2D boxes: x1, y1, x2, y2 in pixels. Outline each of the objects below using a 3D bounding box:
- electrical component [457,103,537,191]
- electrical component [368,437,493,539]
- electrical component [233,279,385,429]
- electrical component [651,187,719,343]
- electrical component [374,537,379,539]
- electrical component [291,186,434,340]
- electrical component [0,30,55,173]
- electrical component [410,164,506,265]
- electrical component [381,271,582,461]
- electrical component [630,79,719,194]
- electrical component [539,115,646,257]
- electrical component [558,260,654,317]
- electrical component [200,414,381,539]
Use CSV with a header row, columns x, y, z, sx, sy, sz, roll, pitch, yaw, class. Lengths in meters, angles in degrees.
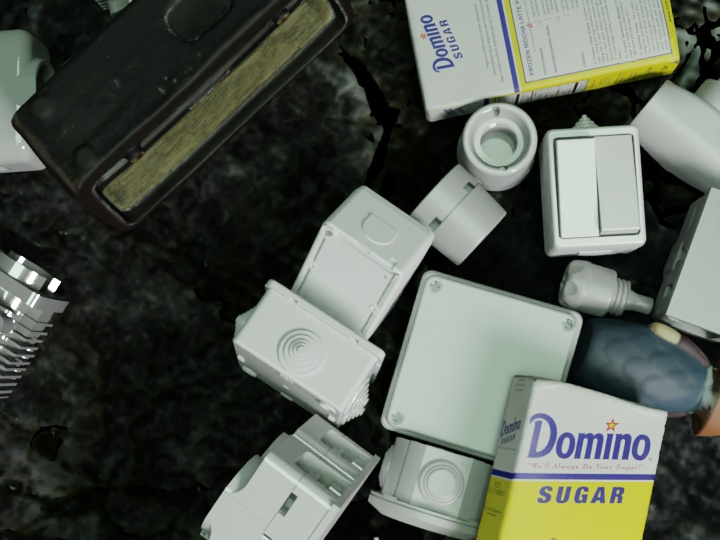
x,y,z,sx,sy,sz,roll,pitch,yaw,class
0.095,-0.085,0.739,0.055,0.047,0.055,0,85,4,electrical component
0.049,0.143,0.706,0.080,0.080,0.051,16,81,5,electrical component
-0.036,0.059,0.711,0.100,0.099,0.048,33,75,6,electrical component
0.281,0.016,0.709,0.150,0.061,0.089,20,86,6,electrical component
-0.002,0.219,0.721,0.040,0.040,0.078,-1,85,4,electrical component
0.000,0.000,0.723,0.062,0.096,0.061,35,45,6,electrical component
-0.249,-0.119,0.764,0.059,0.053,0.095,-4,84,4,electrical component
0.066,-0.037,0.734,0.047,0.055,0.055,43,89,3,electrical component
0.081,0.067,0.722,0.109,0.056,0.108,16,86,5,electrical component
0.237,-0.102,0.732,0.077,0.044,0.079,40,89,6,electrical component
0.156,-0.059,0.726,0.062,0.061,0.096,-3,85,4,electrical component
0.168,0.016,0.731,0.061,0.035,0.035,17,86,3,electrical component
-0.073,0.186,0.676,0.060,0.105,0.186,36,103,8,electrical component
